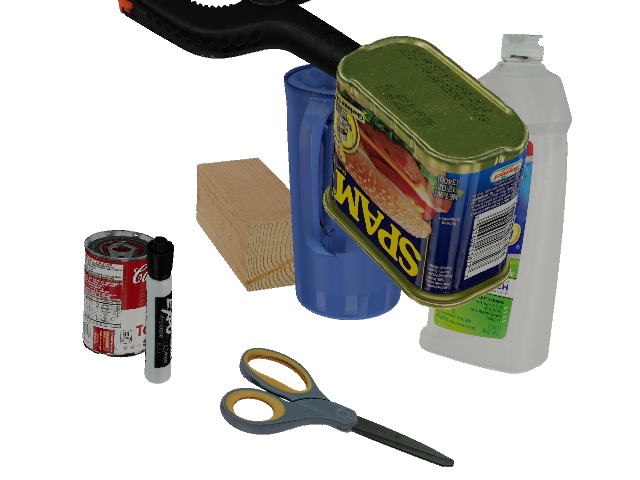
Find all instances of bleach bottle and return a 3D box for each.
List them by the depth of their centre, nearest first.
[{"bbox_3d":[0.137,-0.031,0.818,0.103,0.251,0.067,13,16,37],"label":"bleach bottle"}]

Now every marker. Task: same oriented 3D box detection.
[{"bbox_3d":[-0.111,0.048,0.734,0.020,0.121,0.020,5,36,-4],"label":"marker"}]

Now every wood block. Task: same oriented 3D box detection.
[{"bbox_3d":[-0.086,-0.025,1.360,0.090,0.090,0.206,-7,28,-22],"label":"wood block"}]

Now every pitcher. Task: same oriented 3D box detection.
[{"bbox_3d":[0.025,-0.045,1.042,0.149,0.243,0.145,-9,24,-21],"label":"pitcher"}]

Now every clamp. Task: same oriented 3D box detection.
[{"bbox_3d":[-0.028,-0.147,0.688,0.210,0.164,0.036,-1,-37,-1],"label":"clamp"}]

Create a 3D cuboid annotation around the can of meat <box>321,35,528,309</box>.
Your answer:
[{"bbox_3d":[0.047,-0.033,0.492,0.057,0.084,0.102,-23,49,-24],"label":"can of meat"}]

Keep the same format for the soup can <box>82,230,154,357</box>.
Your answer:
[{"bbox_3d":[-0.188,0.050,0.999,0.068,0.102,0.068,6,21,-2],"label":"soup can"}]

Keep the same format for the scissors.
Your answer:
[{"bbox_3d":[0.002,0.154,0.880,0.202,0.016,0.096,31,46,26],"label":"scissors"}]
